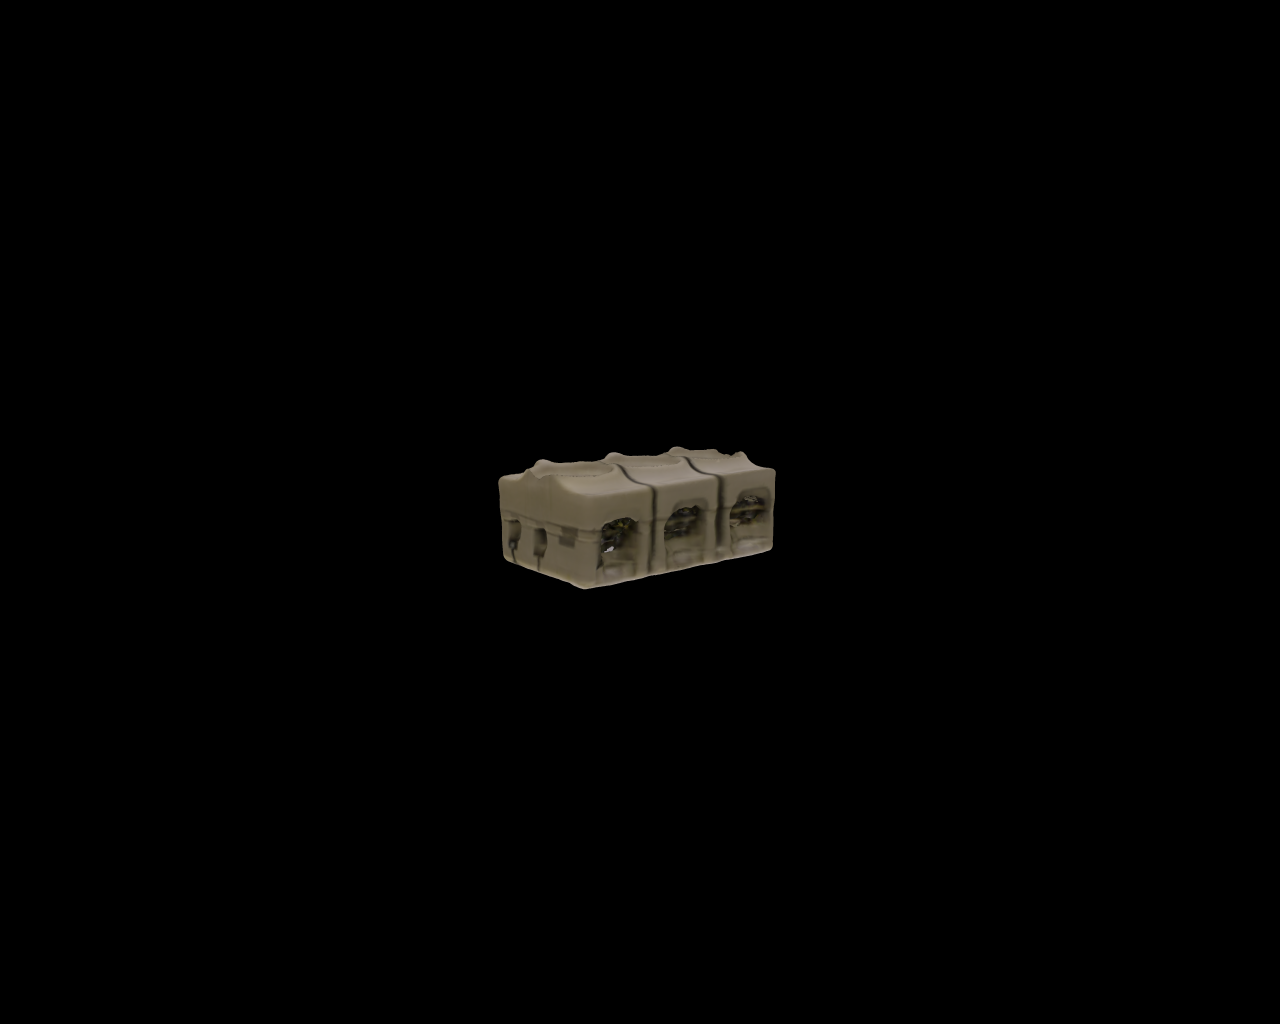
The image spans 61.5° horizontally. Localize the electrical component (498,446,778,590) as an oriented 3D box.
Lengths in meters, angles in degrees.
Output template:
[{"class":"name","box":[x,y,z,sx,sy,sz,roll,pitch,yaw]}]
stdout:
[{"class":"electrical component","box":[0.001,-0.003,0.650,0.150,0.061,0.089,-8,13,-39]}]
